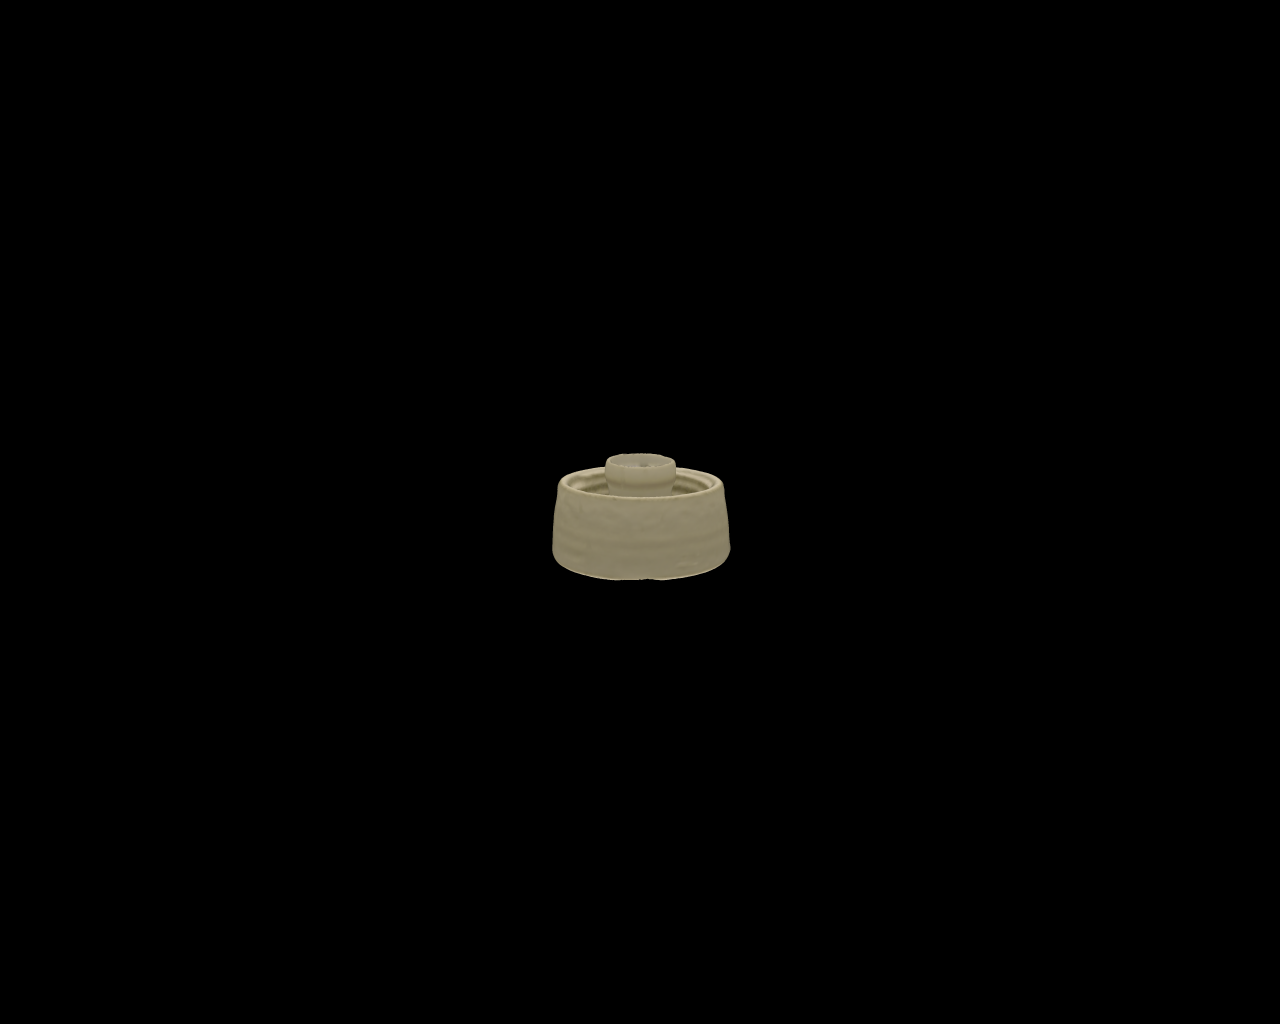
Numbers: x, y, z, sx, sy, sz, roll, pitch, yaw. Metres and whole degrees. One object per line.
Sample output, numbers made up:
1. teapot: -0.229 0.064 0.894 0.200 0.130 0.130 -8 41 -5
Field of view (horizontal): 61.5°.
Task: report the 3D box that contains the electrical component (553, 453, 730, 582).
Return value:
1. electrical component: 0.001 -0.003 0.650 0.108 0.060 0.108 0 14 0
